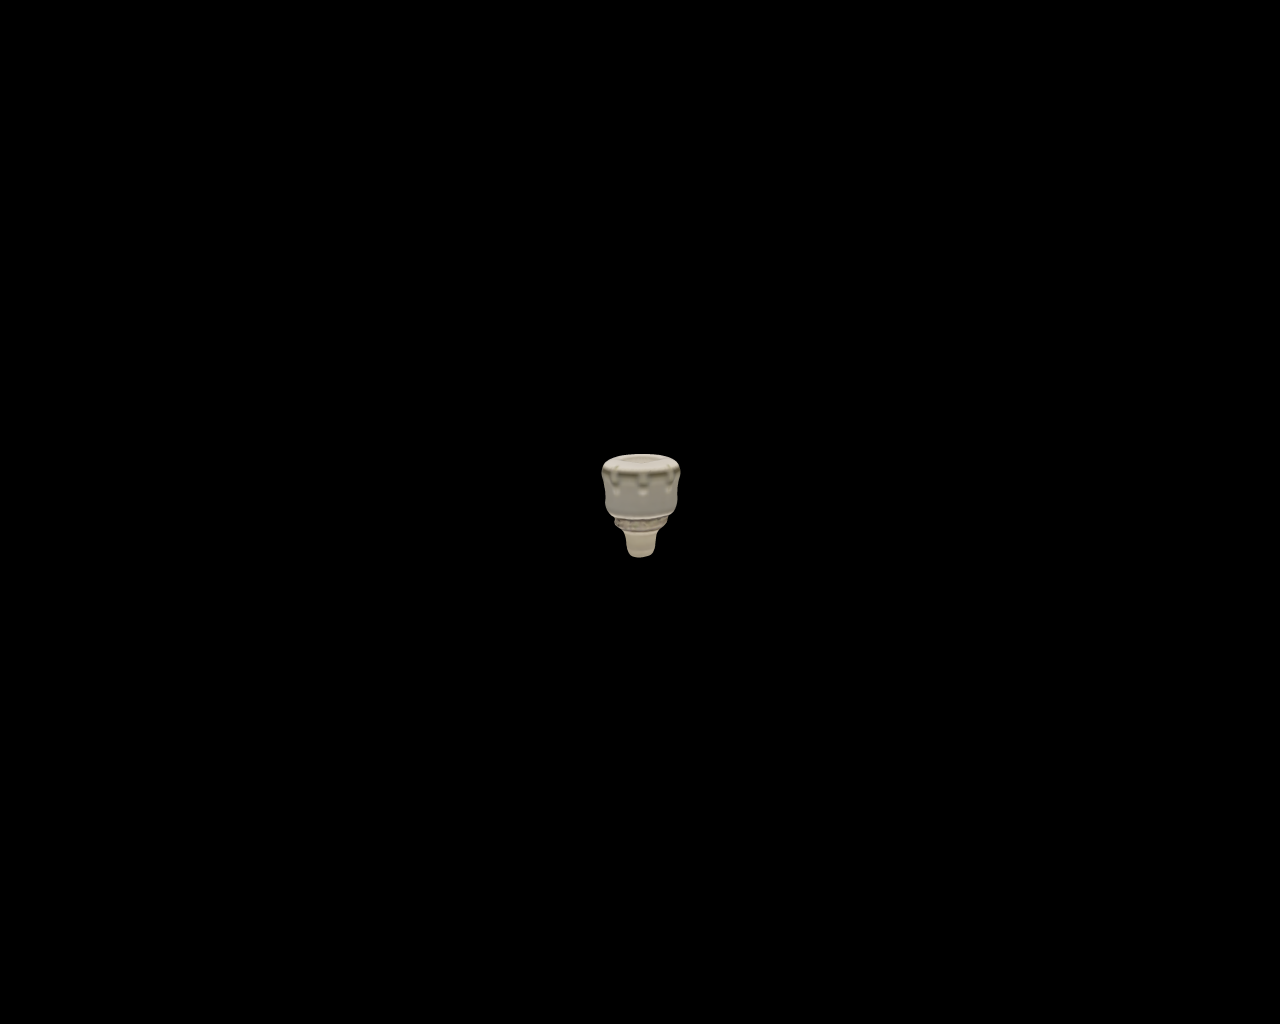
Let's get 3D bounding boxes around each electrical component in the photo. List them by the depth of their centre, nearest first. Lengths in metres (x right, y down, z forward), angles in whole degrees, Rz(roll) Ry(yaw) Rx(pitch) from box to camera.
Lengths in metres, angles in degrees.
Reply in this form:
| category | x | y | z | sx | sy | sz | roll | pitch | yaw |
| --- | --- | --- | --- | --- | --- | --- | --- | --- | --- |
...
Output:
| category | x | y | z | sx | sy | sz | roll | pitch | yaw |
| --- | --- | --- | --- | --- | --- | --- | --- | --- | --- |
| electrical component | 0.001 | -0.003 | 0.650 | 0.048 | 0.062 | 0.048 | 0 | 11 | 0 |
